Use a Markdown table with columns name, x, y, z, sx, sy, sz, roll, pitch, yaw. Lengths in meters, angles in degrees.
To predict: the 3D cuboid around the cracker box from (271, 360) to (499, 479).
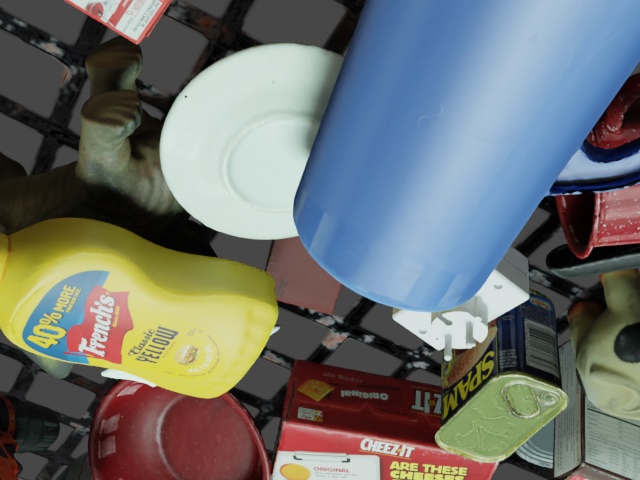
| name | x | y | z | sx | sy | sz | roll | pitch | yaw |
| --- | --- | --- | --- | --- | --- | --- | --- | --- | --- |
| cracker box | 0.039 | 0.198 | 0.873 | 0.164 | 0.072 | 0.214 | 10 | 134 | -2 |

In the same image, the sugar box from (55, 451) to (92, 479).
| name | x | y | z | sx | sy | sz | roll | pitch | yaw |
| --- | --- | --- | --- | --- | --- | --- | --- | --- | --- |
| sugar box | -0.165 | 0.264 | 0.992 | 0.176 | 0.048 | 0.093 | 34 | 129 | -18 |

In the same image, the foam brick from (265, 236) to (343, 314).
| name | x | y | z | sx | sy | sz | roll | pitch | yaw |
| --- | --- | --- | --- | --- | --- | --- | --- | --- | --- |
| foam brick | -0.005 | 0.001 | 0.697 | 0.053 | 0.051 | 0.078 | 15 | 135 | -4 |

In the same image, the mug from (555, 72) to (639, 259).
| name | x | y | z | sx | sy | sz | roll | pitch | yaw |
| --- | --- | --- | --- | --- | --- | --- | --- | --- | --- |
| mug | 0.175 | -0.047 | 0.563 | 0.081 | 0.093 | 0.117 | -5 | 142 | 0 |

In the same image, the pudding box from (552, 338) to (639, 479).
| name | x | y | z | sx | sy | sz | roll | pitch | yaw |
| --- | --- | --- | --- | --- | --- | --- | --- | --- | --- |
| pudding box | 0.210 | 0.129 | 0.745 | 0.090 | 0.113 | 0.039 | 22 | 139 | -12 |

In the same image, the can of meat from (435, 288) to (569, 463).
| name | x | y | z | sx | sy | sz | roll | pitch | yaw |
| --- | --- | --- | --- | --- | --- | --- | --- | --- | --- |
| can of meat | 0.124 | 0.092 | 0.741 | 0.057 | 0.084 | 0.102 | 21 | 135 | -14 |

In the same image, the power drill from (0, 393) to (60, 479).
| name | x | y | z | sx | sy | sz | roll | pitch | yaw |
| --- | --- | --- | --- | --- | --- | --- | --- | --- | --- |
| power drill | -0.228 | 0.183 | 0.808 | 0.057 | 0.188 | 0.184 | -55 | 150 | 7 |

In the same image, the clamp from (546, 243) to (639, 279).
| name | x | y | z | sx | sy | sz | roll | pitch | yaw |
| --- | --- | --- | --- | --- | --- | --- | --- | --- | --- |
| clamp | 0.226 | -0.015 | 0.647 | 0.171 | 0.039 | 0.120 | 4 | 140 | 14 |

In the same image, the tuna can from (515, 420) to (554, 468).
| name | x | y | z | sx | sy | sz | roll | pitch | yaw |
| --- | --- | --- | --- | --- | --- | --- | --- | --- | --- |
| tuna can | 0.186 | 0.137 | 0.813 | 0.086 | 0.033 | 0.086 | 5 | 135 | 5 |

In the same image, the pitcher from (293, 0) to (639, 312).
| name | x | y | z | sx | sy | sz | roll | pitch | yaw |
| --- | --- | --- | --- | --- | --- | --- | --- | --- | --- |
| pitcher | 0.085 | -0.081 | 0.486 | 0.144 | 0.149 | 0.243 | -4 | 134 | -35 |

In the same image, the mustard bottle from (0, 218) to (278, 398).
| name | x | y | z | sx | sy | sz | roll | pitch | yaw |
| --- | --- | --- | --- | --- | --- | --- | --- | --- | --- |
| mustard bottle | -0.127 | 0.034 | 0.622 | 0.191 | 0.058 | 0.096 | 19 | 130 | -26 |

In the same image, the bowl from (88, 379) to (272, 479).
| name | x | y | z | sx | sy | sz | roll | pitch | yaw |
| --- | --- | --- | --- | --- | --- | --- | --- | --- | --- |
| bowl | -0.102 | 0.172 | 0.850 | 0.162 | 0.055 | 0.162 | 4 | 101 | 21 |

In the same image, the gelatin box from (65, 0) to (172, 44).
| name | x | y | z | sx | sy | sz | roll | pitch | yaw |
| --- | --- | --- | --- | --- | --- | --- | --- | --- | --- |
| gelatin box | -0.114 | -0.158 | 0.571 | 0.089 | 0.030 | 0.073 | 30 | 130 | -19 |
